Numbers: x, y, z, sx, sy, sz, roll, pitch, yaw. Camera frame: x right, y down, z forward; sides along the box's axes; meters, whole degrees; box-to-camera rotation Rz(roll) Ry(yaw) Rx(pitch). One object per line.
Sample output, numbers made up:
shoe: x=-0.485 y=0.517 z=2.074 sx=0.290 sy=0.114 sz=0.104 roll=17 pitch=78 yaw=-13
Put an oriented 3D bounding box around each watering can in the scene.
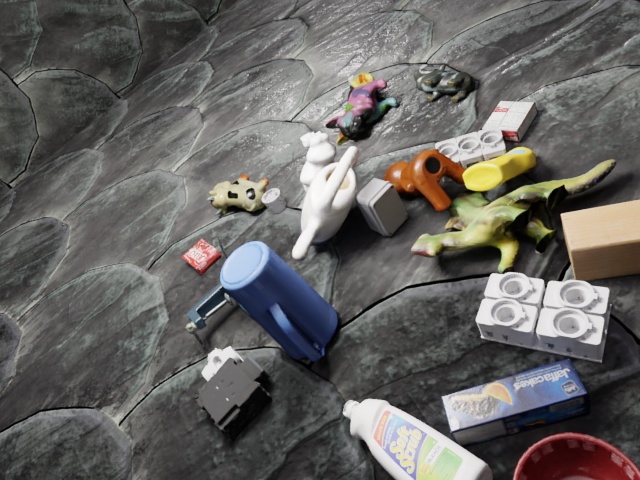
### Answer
watering can: x=0.003 y=-0.058 z=1.143 sx=0.104 sy=0.219 sz=0.355 roll=26 pitch=58 yaw=3

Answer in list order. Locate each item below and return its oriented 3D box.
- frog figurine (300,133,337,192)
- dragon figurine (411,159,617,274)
frog figurine: x=-0.006 y=-0.193 z=1.330 sx=0.123 sy=0.156 sz=0.140 roll=11 pitch=55 yaw=41
dragon figurine: x=0.360 y=-0.068 z=1.031 sx=0.413 sy=0.120 sz=0.245 roll=-33 pitch=31 yaw=-16
